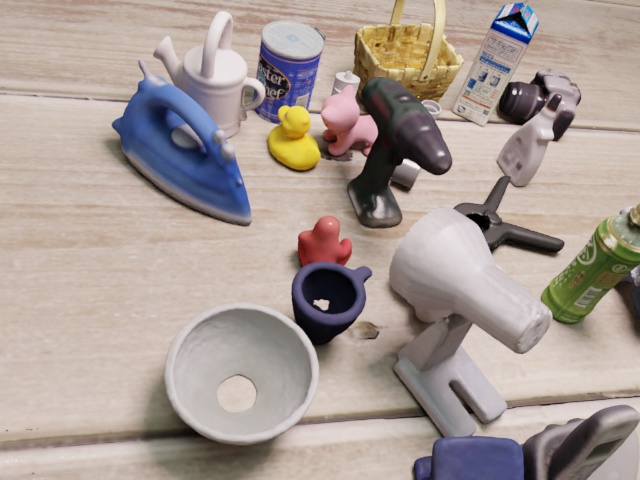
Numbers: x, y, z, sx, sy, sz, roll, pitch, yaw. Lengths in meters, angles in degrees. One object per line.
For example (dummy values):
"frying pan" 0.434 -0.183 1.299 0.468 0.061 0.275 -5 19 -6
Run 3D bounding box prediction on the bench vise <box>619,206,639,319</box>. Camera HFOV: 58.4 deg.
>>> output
"bench vise" 0.500 0.021 0.821 0.122 0.220 0.207 -18 57 -27

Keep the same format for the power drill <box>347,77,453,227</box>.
"power drill" 0.108 -0.119 0.840 0.076 0.208 0.229 -6 53 -19

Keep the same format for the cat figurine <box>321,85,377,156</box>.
"cat figurine" 0.052 -0.202 0.954 0.128 0.118 0.067 -4 52 -18

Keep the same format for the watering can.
"watering can" -0.172 -0.262 0.892 0.173 0.194 0.101 2 51 -13

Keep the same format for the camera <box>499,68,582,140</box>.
"camera" 0.434 -0.289 1.141 0.137 0.101 0.143 12 49 -5

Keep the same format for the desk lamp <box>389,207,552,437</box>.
"desk lamp" 0.166 0.096 0.673 0.118 0.213 0.203 -22 59 -29

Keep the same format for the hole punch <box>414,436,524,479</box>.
"hole punch" 0.165 0.269 0.610 0.109 0.091 0.101 5 50 -11

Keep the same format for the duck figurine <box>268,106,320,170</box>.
"duck figurine" -0.037 -0.172 0.926 0.078 0.086 0.104 -25 61 -31

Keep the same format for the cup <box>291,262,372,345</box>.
"cup" 0.013 0.082 0.721 0.118 0.095 0.091 -29 63 -33

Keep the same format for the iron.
"iron" -0.183 -0.143 0.825 0.257 0.141 0.119 38 52 17

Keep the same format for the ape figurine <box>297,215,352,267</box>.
"ape figurine" 0.007 0.003 0.788 0.077 0.092 0.076 25 49 6

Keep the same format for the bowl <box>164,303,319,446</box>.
"bowl" -0.088 0.158 0.644 0.167 0.075 0.167 8 50 -9

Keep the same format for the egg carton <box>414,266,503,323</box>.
"egg carton" 0.184 0.054 0.809 0.151 0.069 0.107 -15 56 -26

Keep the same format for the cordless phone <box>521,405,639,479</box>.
"cordless phone" 0.309 0.227 0.621 0.148 0.185 0.094 -8 54 -21

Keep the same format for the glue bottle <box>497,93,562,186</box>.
"glue bottle" 0.367 -0.177 0.982 0.037 0.173 0.078 -7 53 -20
